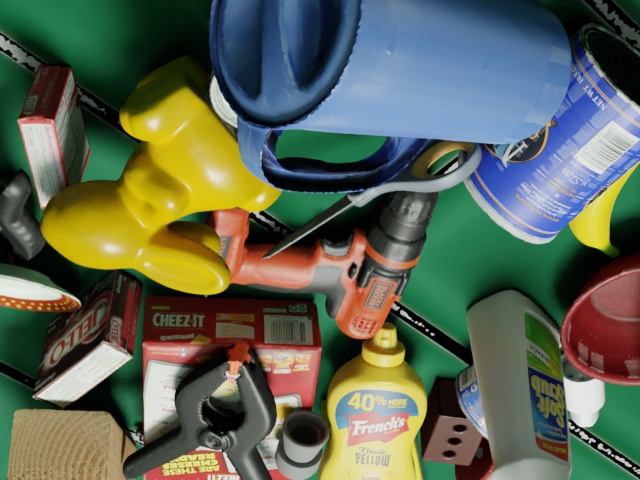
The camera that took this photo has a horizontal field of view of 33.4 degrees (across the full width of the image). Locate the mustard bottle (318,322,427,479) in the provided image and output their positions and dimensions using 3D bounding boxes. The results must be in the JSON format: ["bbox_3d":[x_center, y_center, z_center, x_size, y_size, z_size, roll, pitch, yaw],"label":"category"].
[{"bbox_3d":[0.053,0.169,1.029,0.096,0.058,0.192,5,110,-2],"label":"mustard bottle"}]

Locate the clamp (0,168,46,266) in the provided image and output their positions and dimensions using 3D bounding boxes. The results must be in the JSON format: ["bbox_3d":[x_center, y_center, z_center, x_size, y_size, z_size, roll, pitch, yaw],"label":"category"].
[{"bbox_3d":[-0.262,-0.027,0.878,0.120,0.039,0.171,28,158,28],"label":"clamp"}]

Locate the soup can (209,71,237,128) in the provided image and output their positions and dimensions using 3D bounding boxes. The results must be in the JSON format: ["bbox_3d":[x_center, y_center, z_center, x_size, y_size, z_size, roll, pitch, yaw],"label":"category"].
[{"bbox_3d":[-0.043,-0.134,0.767,0.068,0.102,0.068,1,132,0],"label":"soup can"}]

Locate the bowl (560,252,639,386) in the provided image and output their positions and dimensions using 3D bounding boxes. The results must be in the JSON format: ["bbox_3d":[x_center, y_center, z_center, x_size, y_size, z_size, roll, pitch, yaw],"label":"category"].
[{"bbox_3d":[0.296,0.062,0.972,0.162,0.055,0.162,0,132,0],"label":"bowl"}]

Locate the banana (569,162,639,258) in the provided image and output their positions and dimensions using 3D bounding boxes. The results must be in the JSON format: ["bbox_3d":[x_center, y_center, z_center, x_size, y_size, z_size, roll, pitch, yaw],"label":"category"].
[{"bbox_3d":[0.249,-0.061,0.877,0.069,0.037,0.198,-5,137,-22],"label":"banana"}]

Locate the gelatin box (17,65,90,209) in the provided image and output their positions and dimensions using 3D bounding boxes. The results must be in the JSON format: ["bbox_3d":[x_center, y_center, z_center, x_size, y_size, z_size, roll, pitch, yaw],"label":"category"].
[{"bbox_3d":[-0.208,-0.081,0.837,0.030,0.073,0.089,-1,133,2],"label":"gelatin box"}]

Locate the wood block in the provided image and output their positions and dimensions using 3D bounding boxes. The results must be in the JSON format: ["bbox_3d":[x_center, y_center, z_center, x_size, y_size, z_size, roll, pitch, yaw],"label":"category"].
[{"bbox_3d":[-0.239,0.230,1.053,0.091,0.090,0.206,2,161,-2],"label":"wood block"}]

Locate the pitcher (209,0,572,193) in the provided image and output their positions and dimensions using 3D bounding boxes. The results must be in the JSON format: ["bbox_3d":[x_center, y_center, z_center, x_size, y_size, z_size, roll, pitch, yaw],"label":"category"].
[{"bbox_3d":[0.053,-0.117,0.705,0.242,0.145,0.149,3,157,-44],"label":"pitcher"}]

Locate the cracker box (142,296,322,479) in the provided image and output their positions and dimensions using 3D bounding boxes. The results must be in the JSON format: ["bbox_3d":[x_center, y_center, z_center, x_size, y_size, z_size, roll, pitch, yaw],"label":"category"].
[{"bbox_3d":[-0.091,0.150,1.045,0.164,0.072,0.214,2,133,-7],"label":"cracker box"}]

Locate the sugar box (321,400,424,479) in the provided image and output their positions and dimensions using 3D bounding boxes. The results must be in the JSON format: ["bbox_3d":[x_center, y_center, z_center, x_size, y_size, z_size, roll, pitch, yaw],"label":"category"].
[{"bbox_3d":[0.061,0.234,1.141,0.093,0.048,0.176,-7,134,6],"label":"sugar box"}]

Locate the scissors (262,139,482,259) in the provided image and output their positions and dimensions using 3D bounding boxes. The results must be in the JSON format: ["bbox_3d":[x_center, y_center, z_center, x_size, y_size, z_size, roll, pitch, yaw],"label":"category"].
[{"bbox_3d":[0.046,-0.034,0.832,0.202,0.096,0.016,-43,128,-1],"label":"scissors"}]

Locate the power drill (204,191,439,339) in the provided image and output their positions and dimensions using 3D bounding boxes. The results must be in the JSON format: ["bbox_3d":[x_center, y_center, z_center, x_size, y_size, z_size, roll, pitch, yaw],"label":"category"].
[{"bbox_3d":[-0.006,0.001,0.921,0.187,0.057,0.185,13,128,-10],"label":"power drill"}]

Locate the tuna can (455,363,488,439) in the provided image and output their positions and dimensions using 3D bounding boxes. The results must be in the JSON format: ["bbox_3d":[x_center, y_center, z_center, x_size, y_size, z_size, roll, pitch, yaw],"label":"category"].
[{"bbox_3d":[0.173,0.155,1.039,0.086,0.086,0.034,32,124,-25],"label":"tuna can"}]

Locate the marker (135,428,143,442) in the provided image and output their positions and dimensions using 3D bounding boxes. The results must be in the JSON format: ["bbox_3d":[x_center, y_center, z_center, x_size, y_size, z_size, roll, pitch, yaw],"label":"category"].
[{"bbox_3d":[-0.139,0.221,1.149,0.121,0.020,0.020,17,130,-14],"label":"marker"}]

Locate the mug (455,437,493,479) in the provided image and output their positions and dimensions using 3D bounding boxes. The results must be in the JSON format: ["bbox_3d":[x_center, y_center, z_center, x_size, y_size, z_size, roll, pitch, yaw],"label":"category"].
[{"bbox_3d":[0.191,0.250,1.112,0.081,0.117,0.093,29,161,-17],"label":"mug"}]

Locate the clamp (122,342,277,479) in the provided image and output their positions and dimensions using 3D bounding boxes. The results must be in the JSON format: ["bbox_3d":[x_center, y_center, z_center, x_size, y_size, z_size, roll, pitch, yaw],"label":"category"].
[{"bbox_3d":[-0.103,0.176,0.985,0.164,0.036,0.210,11,126,5],"label":"clamp"}]

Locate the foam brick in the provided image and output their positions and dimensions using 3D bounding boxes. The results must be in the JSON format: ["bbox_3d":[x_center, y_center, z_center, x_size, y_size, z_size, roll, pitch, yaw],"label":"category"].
[{"bbox_3d":[0.136,0.187,1.091,0.053,0.051,0.078,7,132,-5],"label":"foam brick"}]

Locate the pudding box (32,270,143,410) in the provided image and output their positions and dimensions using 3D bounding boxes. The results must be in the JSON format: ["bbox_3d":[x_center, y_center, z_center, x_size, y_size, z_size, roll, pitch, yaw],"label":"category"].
[{"bbox_3d":[-0.213,0.092,0.985,0.039,0.090,0.114,33,125,-28],"label":"pudding box"}]

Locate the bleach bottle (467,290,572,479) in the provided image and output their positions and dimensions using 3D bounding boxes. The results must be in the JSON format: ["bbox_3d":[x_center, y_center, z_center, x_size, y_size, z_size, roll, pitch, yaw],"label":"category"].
[{"bbox_3d":[0.183,0.164,0.935,0.068,0.251,0.102,-31,125,26],"label":"bleach bottle"}]

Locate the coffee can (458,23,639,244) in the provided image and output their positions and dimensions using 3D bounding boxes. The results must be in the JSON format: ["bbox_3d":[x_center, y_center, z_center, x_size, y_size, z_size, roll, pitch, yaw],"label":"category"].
[{"bbox_3d":[0.189,-0.079,0.813,0.102,0.103,0.140,27,127,-22],"label":"coffee can"}]
